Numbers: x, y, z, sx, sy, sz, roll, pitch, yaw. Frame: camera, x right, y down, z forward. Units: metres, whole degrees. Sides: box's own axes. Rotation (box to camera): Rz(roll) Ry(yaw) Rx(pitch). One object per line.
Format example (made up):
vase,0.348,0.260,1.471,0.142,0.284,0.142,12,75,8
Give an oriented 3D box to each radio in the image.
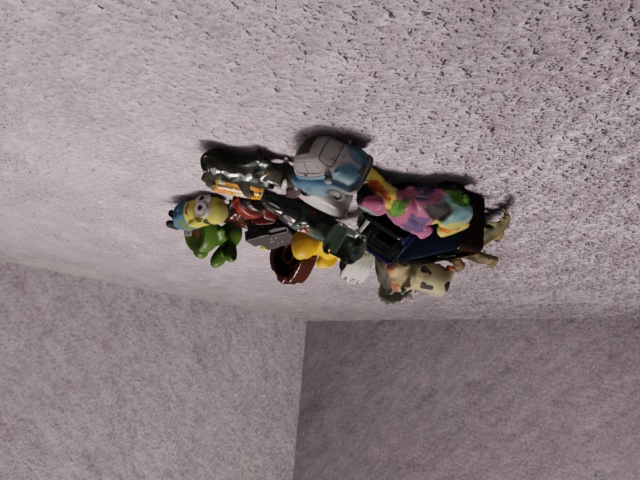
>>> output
radio,0.275,-0.019,1.250,0.073,0.131,0.230,11,164,-28

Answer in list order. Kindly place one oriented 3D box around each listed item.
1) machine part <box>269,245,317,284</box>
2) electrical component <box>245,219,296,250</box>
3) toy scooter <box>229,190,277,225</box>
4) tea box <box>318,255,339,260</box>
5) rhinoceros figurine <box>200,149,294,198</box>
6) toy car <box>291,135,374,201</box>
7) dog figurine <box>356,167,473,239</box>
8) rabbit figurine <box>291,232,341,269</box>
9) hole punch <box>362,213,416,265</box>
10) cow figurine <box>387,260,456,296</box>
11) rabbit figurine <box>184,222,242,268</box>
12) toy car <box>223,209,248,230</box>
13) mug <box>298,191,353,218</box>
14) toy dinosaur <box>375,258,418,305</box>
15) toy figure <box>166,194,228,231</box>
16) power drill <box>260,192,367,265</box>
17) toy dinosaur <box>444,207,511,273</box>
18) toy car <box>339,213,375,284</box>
machine part,-0.074,0.038,1.509,0.056,0.179,0.179,10,165,-34
electrical component,-0.127,-0.020,1.411,0.134,0.058,0.114,-16,158,17
toy scooter,-0.151,-0.078,1.293,0.135,0.075,0.183,-7,166,44
tea box,0.037,0.008,1.569,0.098,0.068,0.169,3,165,11
rhinoceros figurine,-0.142,-0.140,1.067,0.190,0.073,0.112,10,154,-12
toy car,0.008,-0.140,0.973,0.162,0.109,0.102,7,147,41
dog figurine,0.183,-0.082,1.105,0.219,0.108,0.192,19,161,-37
rabbit figurine,-0.003,-0.004,1.362,0.173,0.162,0.122,-11,-178,-44
hole punch,0.155,-0.015,1.237,0.142,0.092,0.116,33,-146,22
cow figurine,0.259,0.099,1.424,0.195,0.127,0.085,21,166,-25
rabbit figurine,-0.277,-0.009,1.498,0.121,0.159,0.170,-19,169,37
toy car,-0.189,-0.045,1.476,0.089,0.053,0.202,-7,160,28
mug,0.012,-0.101,1.135,0.107,0.080,0.109,16,169,-12
toy dinosaur,0.210,0.079,1.543,0.131,0.192,0.404,-1,166,15
toy figure,-0.314,-0.068,1.373,0.180,0.082,0.089,-16,172,39
power drill,-0.006,-0.025,1.178,0.232,0.086,0.207,27,178,-34
toy dinosaur,0.366,0.003,1.378,0.198,0.105,0.471,13,159,-18
toy car,0.111,0.014,1.326,0.073,0.201,0.056,19,-174,-29
